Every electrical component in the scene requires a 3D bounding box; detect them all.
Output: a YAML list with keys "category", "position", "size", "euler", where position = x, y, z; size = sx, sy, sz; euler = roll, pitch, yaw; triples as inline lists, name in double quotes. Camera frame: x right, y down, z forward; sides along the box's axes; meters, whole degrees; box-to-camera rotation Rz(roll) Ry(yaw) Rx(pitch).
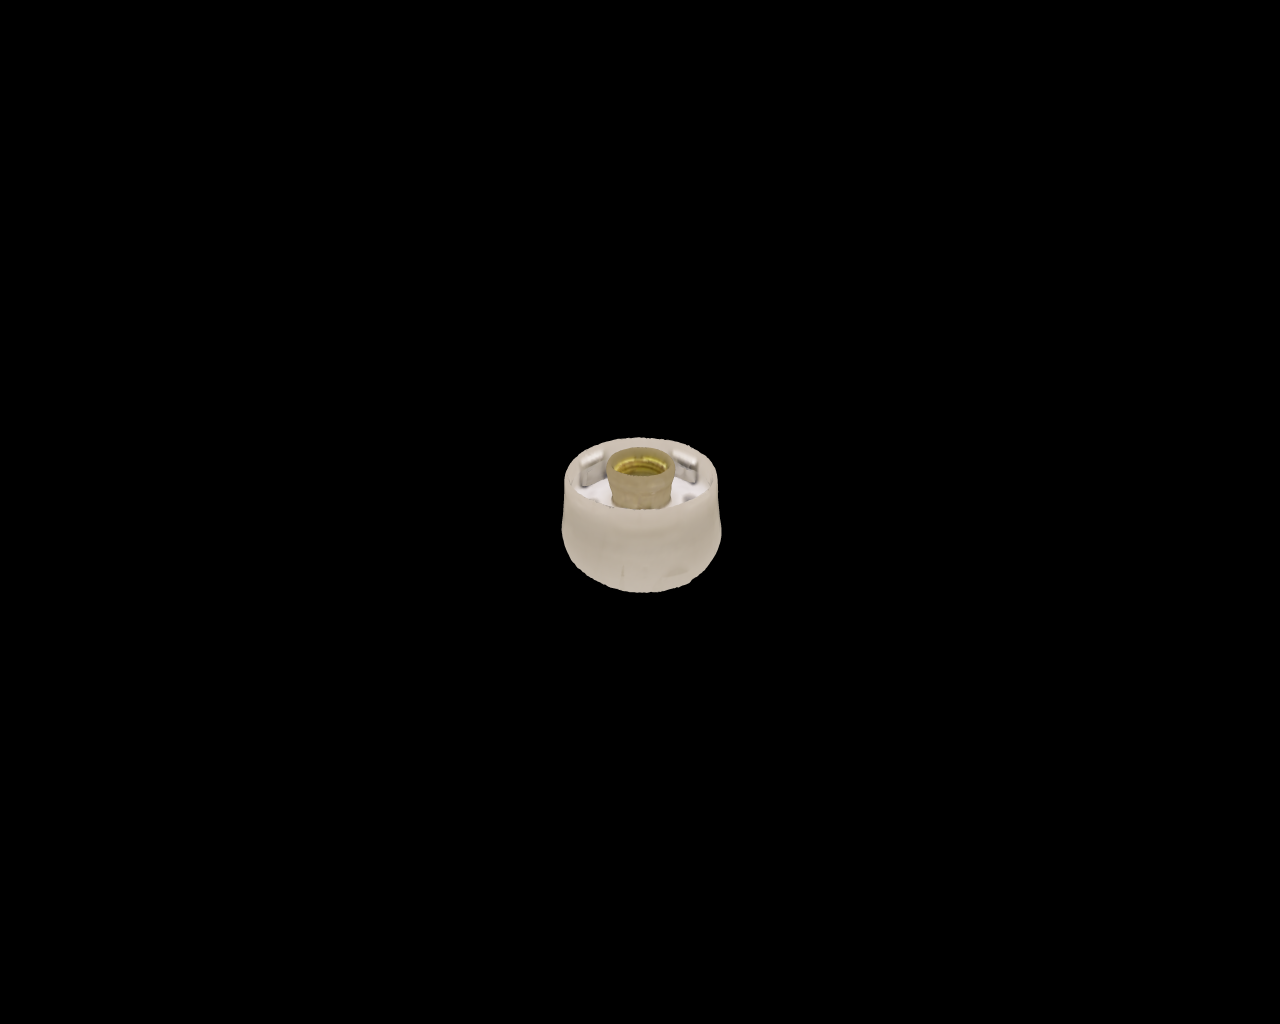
- category: "electrical component"
  position: [0.001, -0.003, 0.650]
  size: [0.099, 0.064, 0.099]
  euler: [0, 31, 0]
